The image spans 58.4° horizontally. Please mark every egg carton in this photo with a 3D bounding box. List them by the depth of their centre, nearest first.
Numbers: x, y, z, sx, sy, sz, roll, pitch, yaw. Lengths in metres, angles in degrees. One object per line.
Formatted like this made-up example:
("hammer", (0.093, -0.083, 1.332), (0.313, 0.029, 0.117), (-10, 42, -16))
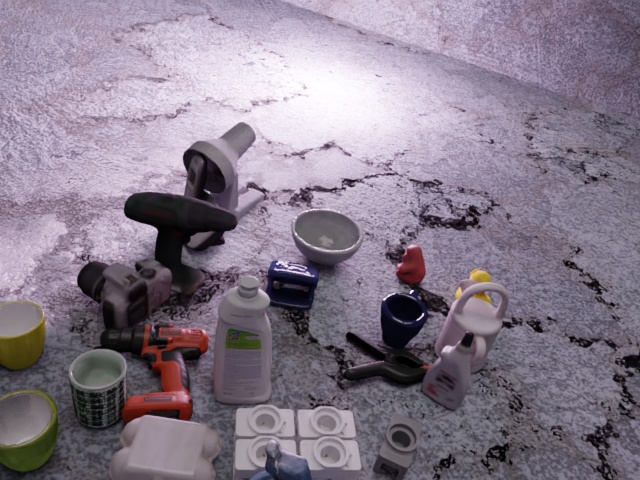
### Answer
("egg carton", (-0.221, 0.316, 0.829), (0.150, 0.069, 0.107), (9, 37, -4))

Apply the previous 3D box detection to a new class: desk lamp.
("desk lamp", (-0.218, -0.159, 1.331), (0.117, 0.213, 0.204), (26, 39, 18))

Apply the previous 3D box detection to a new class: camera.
("camera", (-0.371, 0.079, 1.070), (0.136, 0.101, 0.143), (27, 39, 19))

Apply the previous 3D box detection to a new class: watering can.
("watering can", (0.289, 0.149, 1.089), (0.101, 0.194, 0.172), (-5, 40, -21))

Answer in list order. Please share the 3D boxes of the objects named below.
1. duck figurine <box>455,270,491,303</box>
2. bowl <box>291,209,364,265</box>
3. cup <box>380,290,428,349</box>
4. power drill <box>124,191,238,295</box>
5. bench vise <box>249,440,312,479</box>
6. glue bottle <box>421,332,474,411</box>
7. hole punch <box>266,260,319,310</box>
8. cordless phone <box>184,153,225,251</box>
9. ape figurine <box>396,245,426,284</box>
("duck figurine", (0.343, 0.110, 1.246), (0.077, 0.086, 0.104), (9, 37, -5))
("bowl", (0.012, 0.005, 1.299), (0.167, 0.075, 0.167), (8, 37, -6))
("cup", (0.160, 0.158, 1.123), (0.091, 0.095, 0.118), (23, 38, 14))
("power drill", (-0.269, 0.000, 1.112), (0.229, 0.208, 0.076), (19, 37, 9))
("bench vise", (-0.017, 0.340, 0.729), (0.207, 0.220, 0.121), (11, 37, -1))
("glue bottle", (0.233, 0.220, 0.997), (0.078, 0.173, 0.037), (27, 39, 19))
("hole punch", (-0.057, 0.076, 1.172), (0.108, 0.091, 0.101), (10, 37, -3))
("cordless phone", (-0.259, -0.083, 1.244), (0.094, 0.185, 0.147), (-15, 44, -31))
("ape figurine", (0.205, 0.049, 1.281), (0.078, 0.092, 0.076), (-23, 49, -38))
